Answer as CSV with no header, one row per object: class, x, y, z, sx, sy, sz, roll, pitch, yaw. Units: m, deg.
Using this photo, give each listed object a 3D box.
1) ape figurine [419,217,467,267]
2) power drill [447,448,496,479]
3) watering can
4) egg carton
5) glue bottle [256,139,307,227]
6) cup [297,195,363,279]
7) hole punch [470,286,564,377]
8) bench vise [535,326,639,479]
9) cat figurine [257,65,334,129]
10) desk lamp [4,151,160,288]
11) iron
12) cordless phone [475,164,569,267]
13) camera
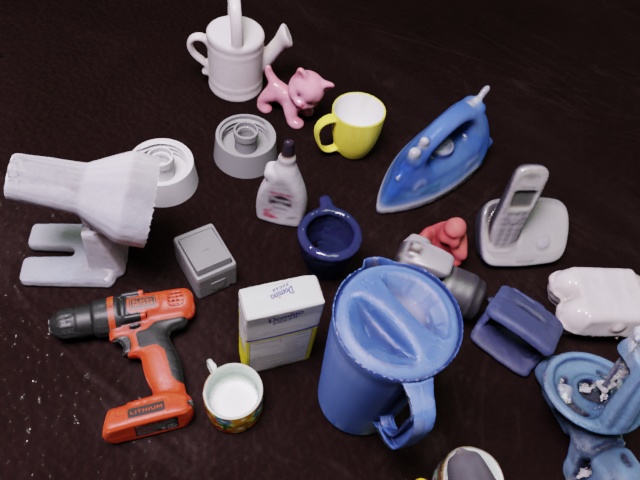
ape figurine,0.194,-0.001,0.871,0.076,0.092,0.077,-34,67,-27
power drill,0.155,0.341,0.559,0.076,0.208,0.229,-12,58,-16
watering can,-0.139,-0.348,0.996,0.173,0.194,0.100,-21,61,-21
egg carton,0.418,0.095,0.853,0.150,0.069,0.107,1,56,-8
glue bottle,-0.053,-0.086,0.842,0.078,0.173,0.037,9,55,-2
cup,0.008,0.003,0.838,0.092,0.095,0.117,-2,56,-10
hole punch,0.281,0.116,0.805,0.108,0.091,0.101,35,58,16
bench vise,0.356,0.205,0.676,0.122,0.220,0.207,-20,61,-21
cat figurine,-0.044,-0.264,1.000,0.127,0.118,0.067,27,56,10
desk lamp,-0.300,-0.028,0.739,0.203,0.213,0.118,0,56,-8
iron,0.192,-0.152,0.945,0.118,0.141,0.259,40,59,18
cordless phone,0.322,-0.042,0.862,0.148,0.185,0.094,-4,56,-11
camera,0.161,0.070,0.812,0.136,0.101,0.143,22,55,7
